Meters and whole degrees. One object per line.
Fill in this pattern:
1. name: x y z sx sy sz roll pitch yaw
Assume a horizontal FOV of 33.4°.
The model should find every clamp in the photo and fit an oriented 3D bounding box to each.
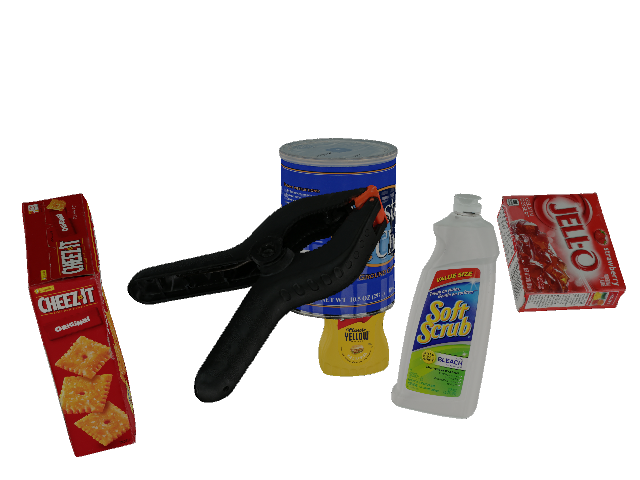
1. clamp: -0.029 0.027 0.657 0.171 0.120 0.039 -28 -40 -3

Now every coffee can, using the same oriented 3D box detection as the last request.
1. coffee can: 0.016 -0.013 0.941 0.103 0.140 0.103 0 15 0

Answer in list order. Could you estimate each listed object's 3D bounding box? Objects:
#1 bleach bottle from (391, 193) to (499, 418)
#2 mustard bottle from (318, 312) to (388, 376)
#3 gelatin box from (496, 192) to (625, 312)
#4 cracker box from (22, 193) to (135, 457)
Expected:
1. bleach bottle: 0.145 0.071 1.213 0.103 0.251 0.068 9 14 17
2. mustard bottle: 0.046 0.088 1.449 0.096 0.192 0.058 -3 21 -6
3. gelatin box: 0.173 0.007 0.774 0.073 0.089 0.030 -2 -36 -5
4. cracker box: -0.245 0.084 1.086 0.072 0.214 0.164 -12 33 -11
